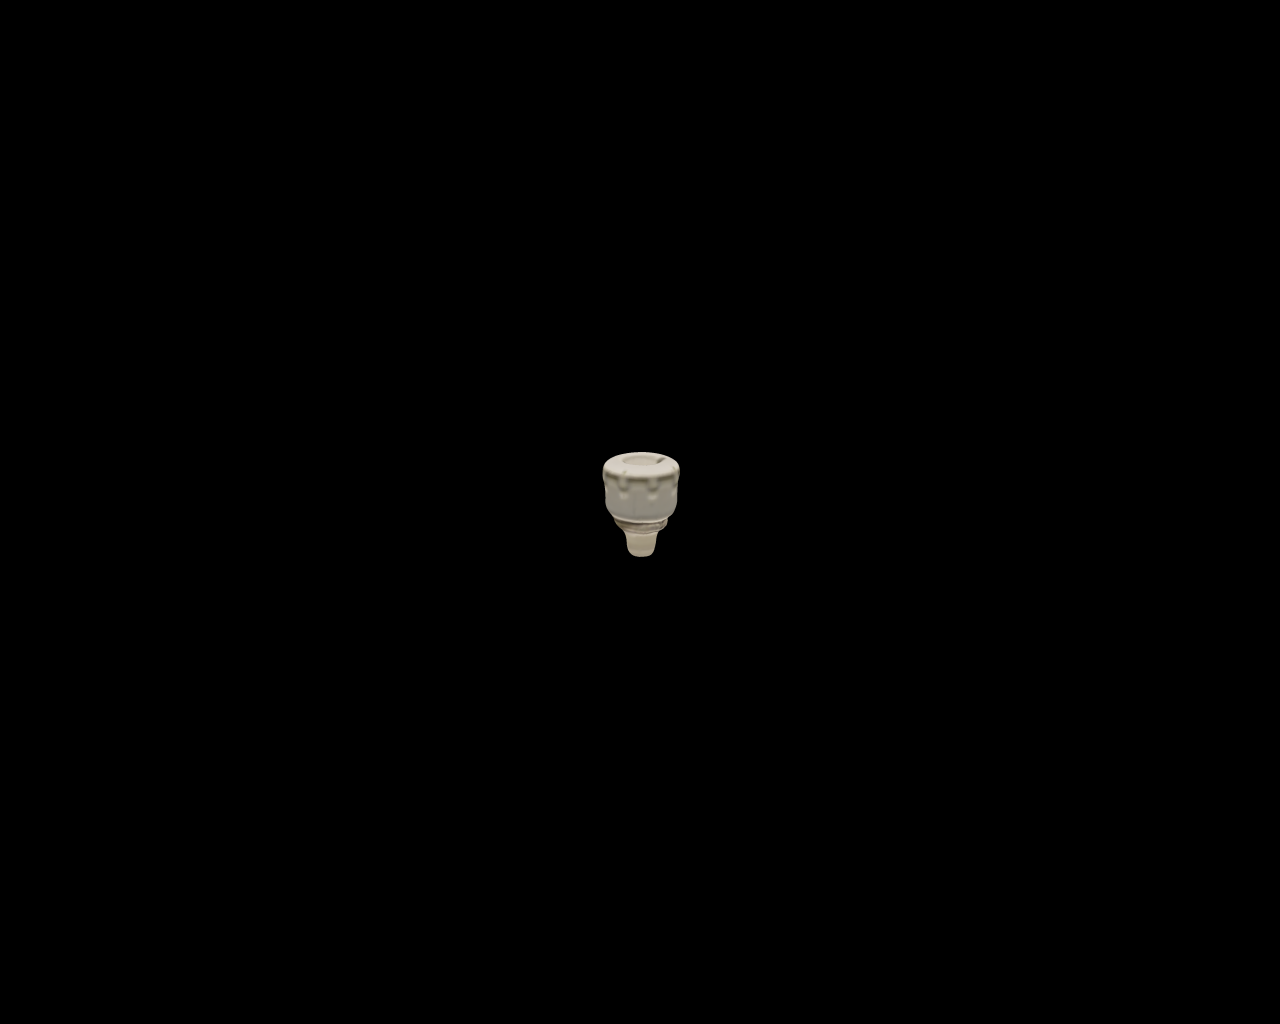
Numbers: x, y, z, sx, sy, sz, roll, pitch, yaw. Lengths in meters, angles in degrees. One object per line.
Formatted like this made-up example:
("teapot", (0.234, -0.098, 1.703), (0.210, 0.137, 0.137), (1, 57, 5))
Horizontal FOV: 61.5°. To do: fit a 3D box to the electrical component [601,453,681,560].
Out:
("electrical component", (0.001, -0.003, 0.650), (0.048, 0.062, 0.048), (0, 17, 0))
